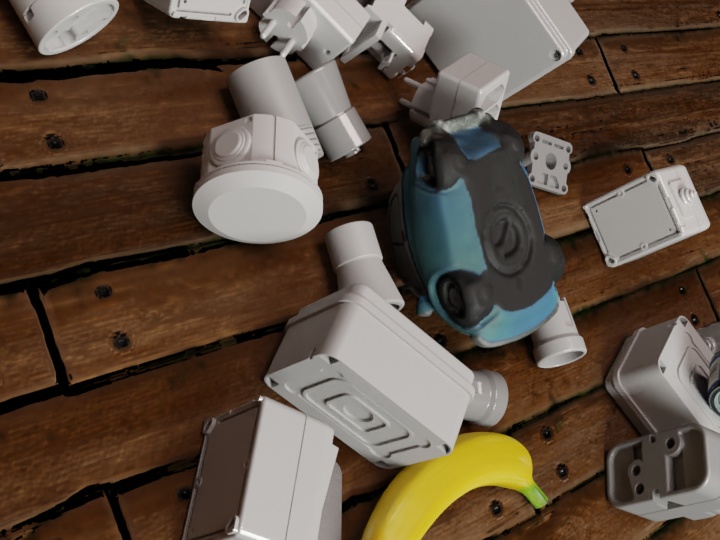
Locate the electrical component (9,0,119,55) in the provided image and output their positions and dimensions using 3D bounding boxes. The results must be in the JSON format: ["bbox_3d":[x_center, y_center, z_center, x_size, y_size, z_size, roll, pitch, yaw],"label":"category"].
[{"bbox_3d":[-0.180,-0.163,0.639,0.055,0.055,0.047,-35,91,-45],"label":"electrical component"}]

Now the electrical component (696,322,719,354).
[{"bbox_3d":[0.337,0.080,0.973,0.096,0.062,0.061,7,67,-39],"label":"electrical component"}]

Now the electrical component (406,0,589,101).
[{"bbox_3d":[0.108,-0.199,0.870,0.108,0.109,0.056,52,44,-10],"label":"electrical component"}]

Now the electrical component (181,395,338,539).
[{"bbox_3d":[-0.056,0.130,0.605,0.061,0.062,0.096,28,54,-29],"label":"electrical component"}]

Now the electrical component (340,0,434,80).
[{"bbox_3d":[0.020,-0.187,0.835,0.064,0.042,0.081,41,49,-24],"label":"electrical component"}]

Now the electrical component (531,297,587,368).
[{"bbox_3d":[0.152,0.049,0.842,0.040,0.040,0.046,5,62,-40],"label":"electrical component"}]

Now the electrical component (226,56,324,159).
[{"bbox_3d":[-0.055,-0.098,0.724,0.043,0.043,0.081,-17,82,-44],"label":"electrical component"}]

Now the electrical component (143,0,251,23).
[{"bbox_3d":[-0.105,-0.216,0.699,0.062,0.096,0.061,-7,33,-43],"label":"electrical component"}]

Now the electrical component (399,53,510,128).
[{"bbox_3d":[0.063,-0.124,0.827,0.076,0.083,0.047,29,42,21],"label":"electrical component"}]

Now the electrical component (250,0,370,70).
[{"bbox_3d":[-0.048,-0.180,0.767,0.083,0.047,0.075,43,48,-18],"label":"electrical component"}]

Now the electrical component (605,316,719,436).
[{"bbox_3d":[0.267,0.106,0.903,0.113,0.057,0.078,51,46,-10],"label":"electrical component"}]

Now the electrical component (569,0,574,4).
[{"bbox_3d":[0.166,-0.232,0.969,0.035,0.061,0.035,19,59,-34],"label":"electrical component"}]

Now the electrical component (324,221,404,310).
[{"bbox_3d":[0.000,0.000,0.730,0.044,0.044,0.065,-1,67,-42],"label":"electrical component"}]

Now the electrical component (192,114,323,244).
[{"bbox_3d":[-0.063,-0.055,0.674,0.080,0.080,0.051,22,52,-33],"label":"electrical component"}]

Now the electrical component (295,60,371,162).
[{"bbox_3d":[-0.021,-0.110,0.763,0.044,0.044,0.065,-40,103,-44],"label":"electrical component"}]

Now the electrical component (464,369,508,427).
[{"bbox_3d":[0.074,0.088,0.756,0.046,0.040,0.040,14,62,-29],"label":"electrical component"}]

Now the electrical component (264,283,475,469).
[{"bbox_3d":[0.008,0.068,0.679,0.113,0.078,0.057,39,52,-21],"label":"electrical component"}]

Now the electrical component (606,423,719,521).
[{"bbox_3d":[0.247,0.159,0.833,0.059,0.095,0.053,24,56,-31],"label":"electrical component"}]

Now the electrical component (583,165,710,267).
[{"bbox_3d":[0.257,-0.050,0.939,0.061,0.096,0.061,-15,80,-45],"label":"electrical component"}]
